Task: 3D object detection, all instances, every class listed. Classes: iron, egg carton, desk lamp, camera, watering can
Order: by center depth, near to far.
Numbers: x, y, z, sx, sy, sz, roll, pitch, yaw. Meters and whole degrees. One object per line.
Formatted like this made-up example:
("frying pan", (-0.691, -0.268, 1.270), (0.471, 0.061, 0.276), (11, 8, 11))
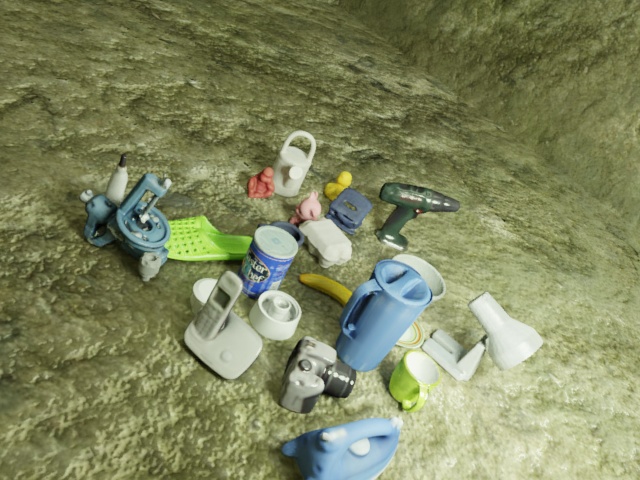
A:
("iron", (0.070, 0.360, 1.019), (0.259, 0.141, 0.118), (-2, 44, -37))
("camera", (0.003, 0.268, 1.132), (0.137, 0.100, 0.143), (24, 34, -6))
("desk lamp", (0.380, 0.236, 1.341), (0.203, 0.213, 0.118), (40, 35, 18))
("egg carton", (0.014, 0.005, 1.520), (0.107, 0.069, 0.150), (-11, 50, -44))
("watering can", (-0.074, -0.223, 1.650), (0.101, 0.194, 0.172), (2, 41, -33))

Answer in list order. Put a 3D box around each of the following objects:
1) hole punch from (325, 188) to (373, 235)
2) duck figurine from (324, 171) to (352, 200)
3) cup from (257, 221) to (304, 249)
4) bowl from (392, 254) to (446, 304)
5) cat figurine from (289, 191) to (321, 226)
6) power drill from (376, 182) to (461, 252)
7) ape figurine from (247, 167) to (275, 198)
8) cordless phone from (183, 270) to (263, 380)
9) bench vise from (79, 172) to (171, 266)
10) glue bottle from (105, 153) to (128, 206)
("hole punch", (0.086, -0.086, 1.674), (0.108, 0.091, 0.101), (35, 34, 11))
("duck figurine", (0.064, -0.173, 1.779), (0.077, 0.086, 0.105), (37, 34, 13))
("cup", (-0.108, 0.011, 1.402), (0.118, 0.095, 0.091), (20, 34, -12))
("bowl", (0.247, 0.119, 1.530), (0.168, 0.074, 0.167), (19, 34, -13))
("cat figurine", (-0.029, -0.087, 1.570), (0.067, 0.117, 0.128), (27, 33, -2))
("power drill", (0.263, -0.071, 1.674), (0.230, 0.208, 0.075), (21, 34, -10))
("ape figurine", (-0.158, -0.164, 1.603), (0.078, 0.092, 0.076), (27, 33, -2))
("cordless phone", (-0.167, 0.159, 1.080), (0.147, 0.185, 0.094), (36, 34, 12))
("bench vise", (-0.395, -0.057, 1.176), (0.208, 0.219, 0.121), (17, 35, -16))
("glue bottle", (-0.447, -0.118, 1.262), (0.037, 0.173, 0.078), (17, 35, -16))
